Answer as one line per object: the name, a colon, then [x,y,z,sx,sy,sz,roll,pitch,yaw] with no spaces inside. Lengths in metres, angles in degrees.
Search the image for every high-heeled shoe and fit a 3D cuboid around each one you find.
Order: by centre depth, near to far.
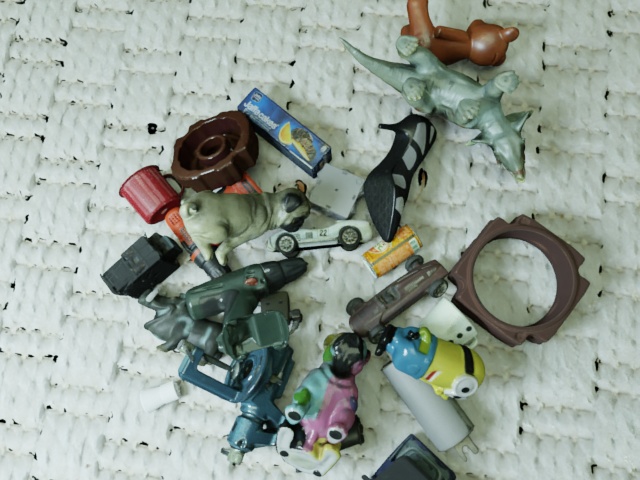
high-heeled shoe: [0.164,-0.117,1.012,0.145,0.086,0.248,2,88,-35]

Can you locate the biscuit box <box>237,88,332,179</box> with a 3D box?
biscuit box: [-0.070,-0.209,1.052,0.203,0.062,0.059,39,83,10]

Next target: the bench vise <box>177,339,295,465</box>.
bench vise: [-0.149,0.251,0.915,0.240,0.129,0.223,36,74,-26]

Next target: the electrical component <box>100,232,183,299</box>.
electrical component: [-0.321,0.046,0.994,0.134,0.115,0.058,-42,81,-3]

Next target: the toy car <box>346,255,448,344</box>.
toy car: [0.138,0.101,0.967,0.202,0.053,0.089,-36,46,-2]

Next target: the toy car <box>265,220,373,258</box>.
toy car: [-0.002,-0.003,1.001,0.202,0.073,0.056,-6,82,3]

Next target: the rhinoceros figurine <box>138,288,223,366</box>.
rhinoceros figurine: [-0.253,0.156,0.988,0.190,0.073,0.112,27,83,8]

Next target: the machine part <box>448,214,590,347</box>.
machine part: [0.349,0.071,0.956,0.201,0.087,0.201,39,84,9]

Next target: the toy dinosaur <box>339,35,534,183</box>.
toy dinosaur: [0.231,-0.264,0.987,0.405,0.192,0.131,35,91,16]

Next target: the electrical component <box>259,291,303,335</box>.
electrical component: [-0.084,0.140,0.997,0.102,0.045,0.078,-12,50,-1]

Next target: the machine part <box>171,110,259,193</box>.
machine part: [-0.198,-0.167,1.022,0.179,0.056,0.179,-13,52,17]

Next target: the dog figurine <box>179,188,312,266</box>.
dog figurine: [-0.121,-0.053,0.909,0.191,0.172,0.121,-25,77,8]

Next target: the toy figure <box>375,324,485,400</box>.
toy figure: [0.184,0.192,0.879,0.180,0.082,0.089,27,68,3]

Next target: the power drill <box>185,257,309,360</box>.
power drill: [-0.110,0.103,0.915,0.232,0.207,0.085,-14,121,-10]

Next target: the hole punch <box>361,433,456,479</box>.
hole punch: [0.157,0.411,0.912,0.142,0.092,0.115,42,114,8]

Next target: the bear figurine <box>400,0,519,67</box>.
bear figurine: [0.267,-0.394,1.037,0.196,0.120,0.132,-11,75,0]

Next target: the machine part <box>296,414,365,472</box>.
machine part: [0.013,0.355,0.949,0.139,0.039,0.084,-21,70,2]

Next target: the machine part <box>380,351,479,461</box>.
machine part: [0.185,0.272,0.932,0.079,0.079,0.243,-36,79,-3]

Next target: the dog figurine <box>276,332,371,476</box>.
dog figurine: [0.017,0.260,0.919,0.109,0.219,0.191,22,126,8]
